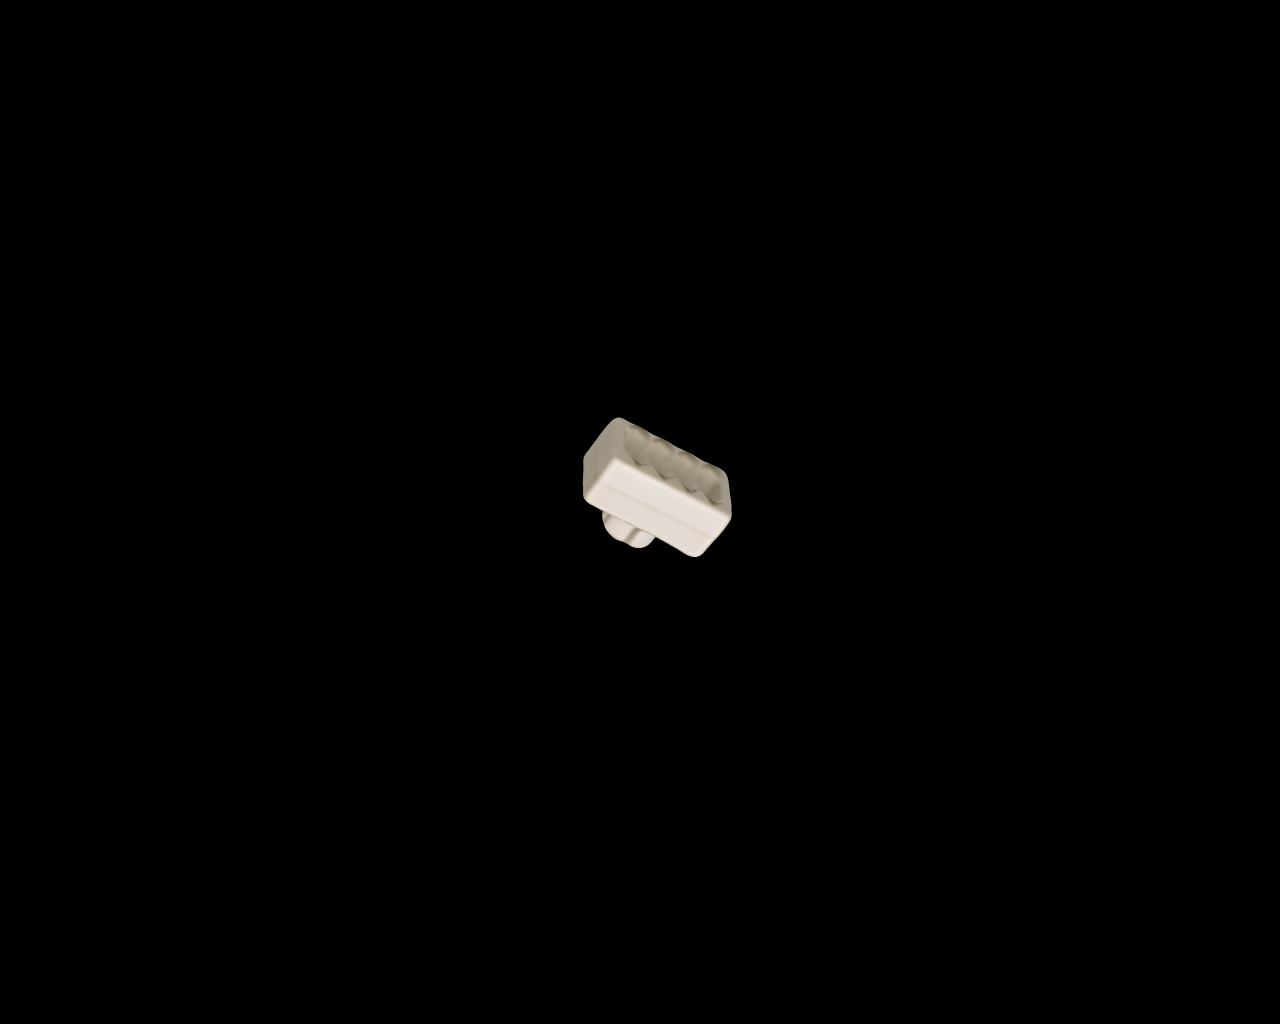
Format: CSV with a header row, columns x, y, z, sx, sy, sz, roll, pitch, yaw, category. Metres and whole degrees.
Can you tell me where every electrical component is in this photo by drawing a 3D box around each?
x,y,z,sx,sy,sz,roll,pitch,yaw,category
0.001,-0.003,0.650,0.083,0.075,0.047,27,33,-19,electrical component
